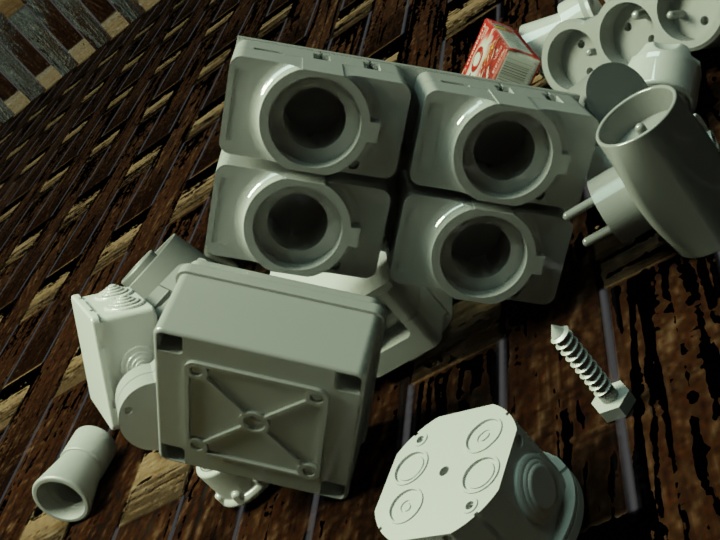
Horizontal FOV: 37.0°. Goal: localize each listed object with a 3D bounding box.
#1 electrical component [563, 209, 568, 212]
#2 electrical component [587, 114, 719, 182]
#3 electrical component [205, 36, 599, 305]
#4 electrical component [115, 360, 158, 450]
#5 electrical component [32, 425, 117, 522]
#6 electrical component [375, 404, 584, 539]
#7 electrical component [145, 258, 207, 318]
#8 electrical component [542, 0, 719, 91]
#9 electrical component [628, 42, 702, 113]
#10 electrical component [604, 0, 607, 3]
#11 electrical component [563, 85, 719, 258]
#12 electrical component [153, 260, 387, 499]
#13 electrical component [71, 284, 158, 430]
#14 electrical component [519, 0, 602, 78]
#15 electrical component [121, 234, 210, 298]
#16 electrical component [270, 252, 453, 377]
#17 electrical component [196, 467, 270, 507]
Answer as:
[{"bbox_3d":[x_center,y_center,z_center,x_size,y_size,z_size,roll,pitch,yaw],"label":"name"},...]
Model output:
[{"bbox_3d":[0.099,-0.043,0.651,0.040,0.040,0.046,-50,31,-18],"label":"electrical component"},{"bbox_3d":[0.160,-0.057,0.580,0.065,0.044,0.044,-22,30,29],"label":"electrical component"},{"bbox_3d":[0.019,-0.050,0.564,0.060,0.186,0.105,-97,17,-68],"label":"electrical component"},{"bbox_3d":[-0.110,0.073,0.751,0.138,0.052,0.073,-42,24,0],"label":"electrical component"},{"bbox_3d":[-0.205,0.146,0.787,0.044,0.044,0.065,-28,22,28],"label":"electrical component"},{"bbox_3d":[0.050,0.101,0.461,0.080,0.051,0.080,-34,25,18],"label":"electrical component"},{"bbox_3d":[-0.126,0.031,0.845,0.059,0.053,0.095,-47,24,-13],"label":"electrical component"},{"bbox_3d":[0.190,-0.152,0.683,0.074,0.052,0.138,-16,-1,-41],"label":"electrical component"},{"bbox_3d":[0.174,-0.098,0.626,0.043,0.043,0.062,-13,54,48],"label":"electrical component"},{"bbox_3d":[0.222,-0.236,0.781,0.100,0.048,0.099,-8,40,52],"label":"electrical component"},{"bbox_3d":[0.140,-0.039,0.533,0.079,0.077,0.044,-31,26,23],"label":"electrical component"},{"bbox_3d":[-0.048,0.059,0.563,0.109,0.108,0.056,12,44,4],"label":"electrical component"},{"bbox_3d":[-0.182,0.064,0.824,0.048,0.099,0.100,-13,15,-22],"label":"electrical component"},{"bbox_3d":[0.151,-0.171,0.783,0.055,0.045,0.045,-27,28,29],"label":"electrical component"},{"bbox_3d":[-0.176,0.017,0.963,0.099,0.064,0.099,-45,11,11],"label":"electrical component"},{"bbox_3d":[0.000,0.000,0.699,0.105,0.060,0.186,-31,26,23],"label":"electrical component"},{"bbox_3d":[-0.081,0.106,0.637,0.048,0.062,0.048,-33,25,18],"label":"electrical component"}]
